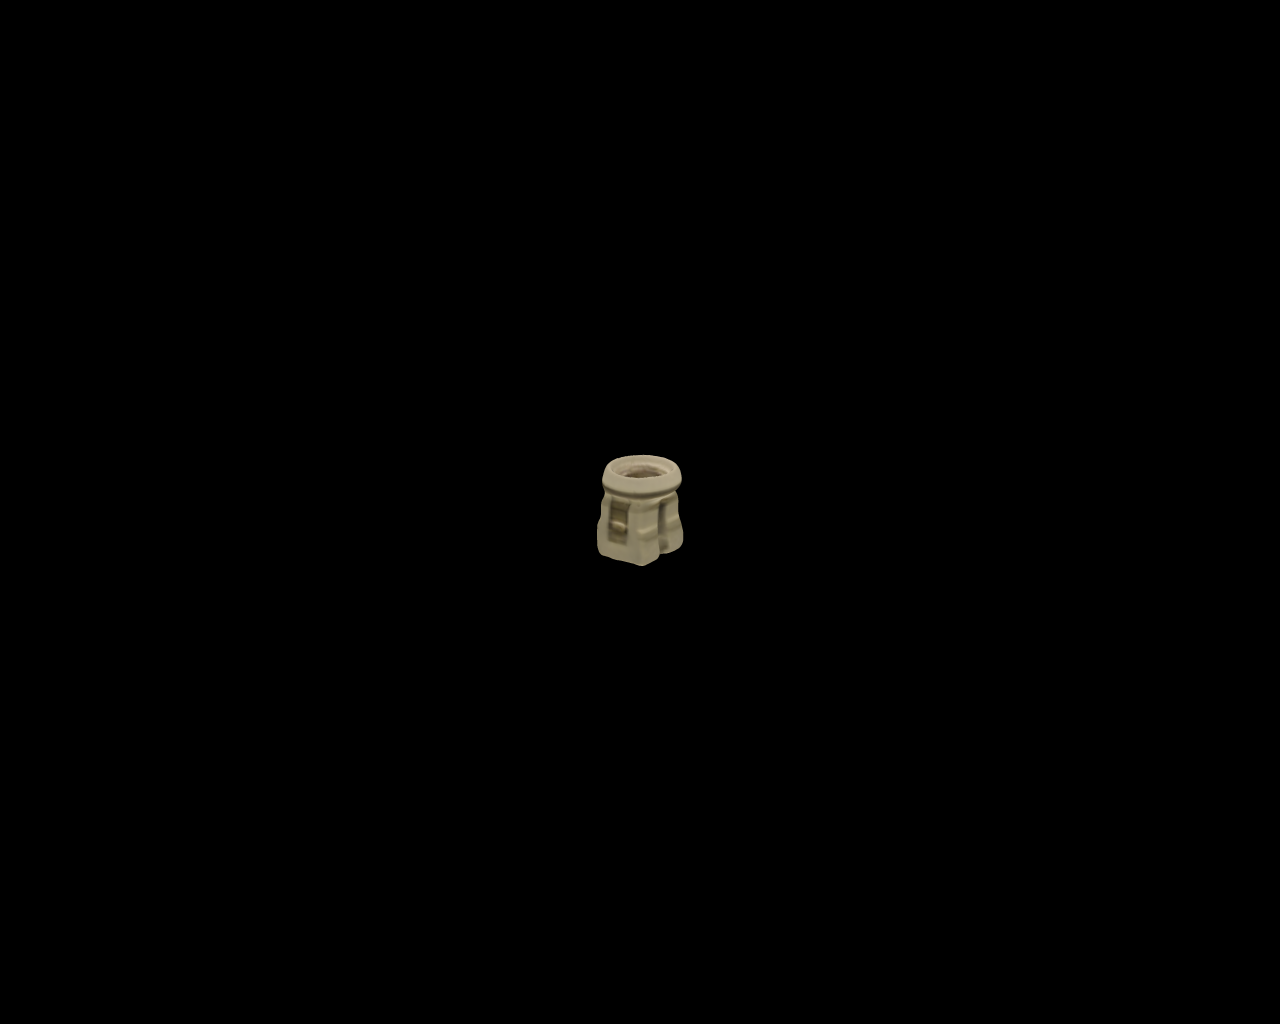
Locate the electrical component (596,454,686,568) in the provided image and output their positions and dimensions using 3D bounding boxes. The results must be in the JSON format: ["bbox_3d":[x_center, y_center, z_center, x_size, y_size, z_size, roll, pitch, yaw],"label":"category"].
[{"bbox_3d":[0.001,-0.003,0.650,0.048,0.055,0.066,14,24,33],"label":"electrical component"}]
